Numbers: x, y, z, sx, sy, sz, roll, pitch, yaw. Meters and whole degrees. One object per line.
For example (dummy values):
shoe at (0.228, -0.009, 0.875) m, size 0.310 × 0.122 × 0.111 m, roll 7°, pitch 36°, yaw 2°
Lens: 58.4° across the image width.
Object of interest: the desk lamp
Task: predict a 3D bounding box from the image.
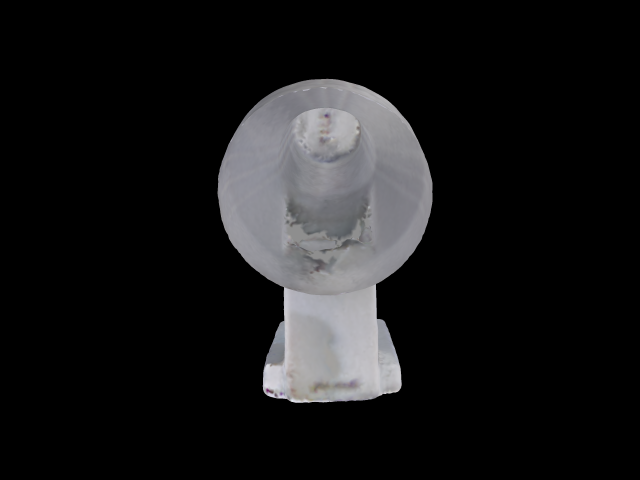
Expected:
desk lamp at (0.004, 0.001, 0.400) m, size 0.118 × 0.213 × 0.203 m, roll 0°, pitch 9°, yaw 0°
